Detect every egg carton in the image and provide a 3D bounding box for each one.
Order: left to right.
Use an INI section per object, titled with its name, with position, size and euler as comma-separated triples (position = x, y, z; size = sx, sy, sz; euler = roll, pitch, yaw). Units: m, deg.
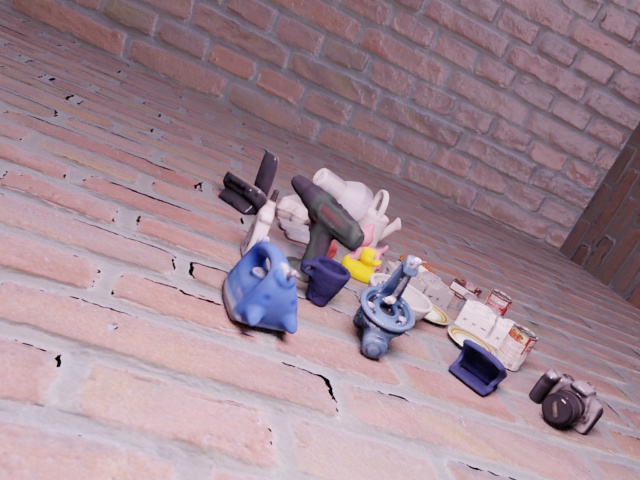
[egg carton]
position = -0.069, -0.088, 1.736
size = 0.107, 0.069, 0.150
euler = 29, 17, 10

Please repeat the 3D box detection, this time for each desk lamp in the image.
[desk lamp]
position = 0.023, -0.088, 1.620
size = 0.204, 0.213, 0.117
euler = 15, 19, -32

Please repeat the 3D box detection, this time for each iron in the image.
[iron]
position = -0.109, 0.065, 1.085
size = 0.119, 0.141, 0.257
euler = 17, 19, -29

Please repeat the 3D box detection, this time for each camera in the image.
[camera]
position = 0.534, 0.348, 1.257
size = 0.137, 0.101, 0.142
euler = 9, 24, -46

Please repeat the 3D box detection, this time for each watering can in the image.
[watering can]
position = 0.173, -0.067, 1.814
size = 0.173, 0.194, 0.100
euler = 13, 21, -37

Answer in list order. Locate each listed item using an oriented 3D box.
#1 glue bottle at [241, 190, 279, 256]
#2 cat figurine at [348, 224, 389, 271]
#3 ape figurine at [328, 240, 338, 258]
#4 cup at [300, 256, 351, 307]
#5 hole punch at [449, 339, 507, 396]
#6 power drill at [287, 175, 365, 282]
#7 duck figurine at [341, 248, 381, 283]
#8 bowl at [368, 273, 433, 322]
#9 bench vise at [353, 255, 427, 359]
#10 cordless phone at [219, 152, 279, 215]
[glue bottle]
position = -0.131, -0.037, 1.303
size = 0.037, 0.173, 0.078
euler = 20, 17, -19
[cat figurine]
position = 0.136, 0.012, 1.655
size = 0.127, 0.117, 0.067
euler = 30, 17, 12
[ape figurine]
position = 0.014, 0.005, 1.537
size = 0.077, 0.092, 0.076
euler = 29, 17, 9
[cup]
position = -0.002, 0.092, 1.242
size = 0.118, 0.095, 0.091
euler = 16, 19, -30
[hole punch]
position = 0.349, 0.268, 1.240
size = 0.108, 0.091, 0.101
euler = 36, 19, 31
[power drill]
position = -0.014, -0.015, 1.352
size = 0.229, 0.208, 0.076
euler = 33, 18, 22
[duck figurine]
position = 0.114, 0.059, 1.534
size = 0.104, 0.086, 0.077
euler = 24, 16, -5
[bowl]
position = 0.180, 0.152, 1.371
size = 0.167, 0.074, 0.167
euler = 24, 17, -7
[bench vise]
position = 0.134, 0.109, 1.177
size = 0.122, 0.219, 0.207
euler = 19, 18, -22
[cordless phone]
position = -0.192, -0.176, 1.616
size = 0.147, 0.185, 0.094
euler = 32, 17, 19
